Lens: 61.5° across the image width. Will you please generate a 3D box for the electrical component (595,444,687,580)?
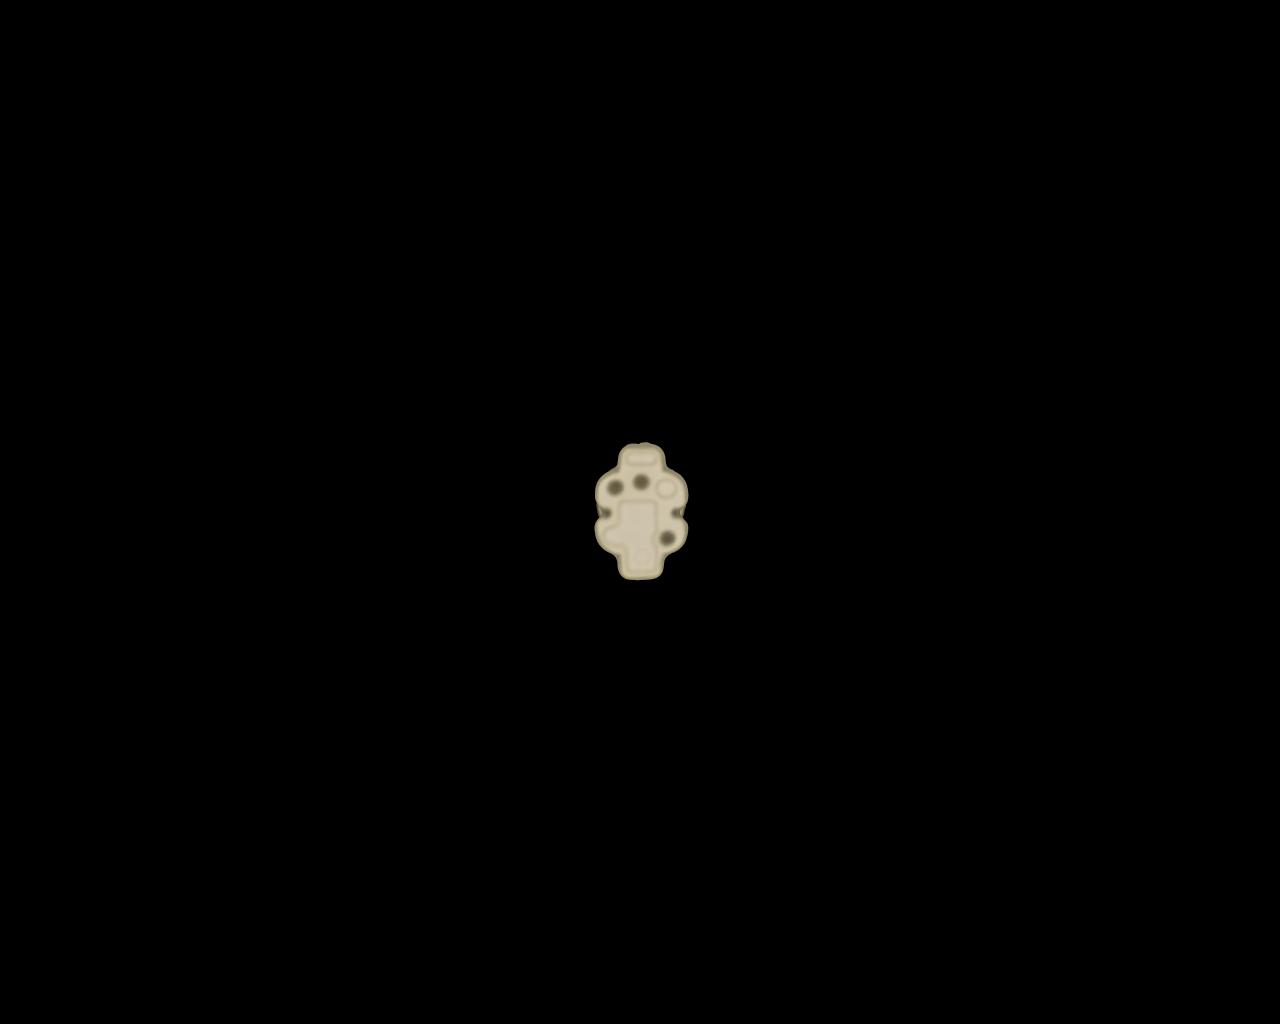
[{"bbox_3d":[0.001,-0.003,0.650,0.058,0.078,0.057,0,8,0],"label":"electrical component"}]
